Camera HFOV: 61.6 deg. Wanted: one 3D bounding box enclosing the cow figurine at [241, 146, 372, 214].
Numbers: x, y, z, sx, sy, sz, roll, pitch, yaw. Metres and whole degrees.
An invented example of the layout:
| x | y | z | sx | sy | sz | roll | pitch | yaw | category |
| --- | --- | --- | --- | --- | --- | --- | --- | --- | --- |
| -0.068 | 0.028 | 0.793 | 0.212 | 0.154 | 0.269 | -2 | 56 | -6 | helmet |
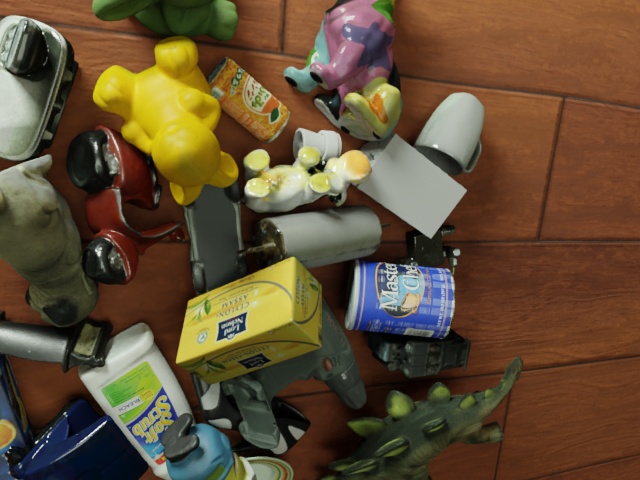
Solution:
| x | y | z | sx | sy | sz | roll | pitch | yaw | category |
| --- | --- | --- | --- | --- | --- | --- | --- | --- | --- |
| -0.019 | -0.072 | 0.706 | 0.167 | 0.098 | 0.068 | -6 | 69 | -12 | cow figurine |

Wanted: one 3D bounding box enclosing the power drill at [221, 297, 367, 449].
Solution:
| x | y | z | sx | sy | sz | roll | pitch | yaw | category |
| --- | --- | --- | --- | --- | --- | --- | --- | --- | --- |
| -0.025 | 0.193 | 0.752 | 0.207 | 0.086 | 0.231 | -33 | 109 | -39 | power drill |

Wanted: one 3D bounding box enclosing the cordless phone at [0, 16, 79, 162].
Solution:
| x | y | z | sx | sy | sz | roll | pitch | yaw | category |
| --- | --- | --- | --- | --- | --- | --- | --- | --- | --- |
| -0.294 | -0.145 | 0.528 | 0.088 | 0.184 | 0.146 | 19 | 95 | -30 | cordless phone |

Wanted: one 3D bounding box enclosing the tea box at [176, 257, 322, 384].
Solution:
| x | y | z | sx | sy | sz | roll | pitch | yaw | category |
| --- | --- | --- | --- | --- | --- | --- | --- | --- | --- |
| -0.085 | 0.100 | 0.654 | 0.170 | 0.098 | 0.068 | -23 | 131 | 21 | tea box |

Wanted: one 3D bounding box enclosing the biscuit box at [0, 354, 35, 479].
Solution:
| x | y | z | sx | sy | sz | roll | pitch | yaw | category |
| --- | --- | --- | --- | --- | --- | --- | --- | --- | --- |
| -0.389 | 0.239 | 0.654 | 0.063 | 0.059 | 0.202 | -16 | 109 | -19 | biscuit box |

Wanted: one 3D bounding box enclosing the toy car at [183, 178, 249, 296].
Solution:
| x | y | z | sx | sy | sz | roll | pitch | yaw | category |
| --- | --- | --- | --- | --- | --- | --- | --- | --- | --- |
| -0.137 | -0.011 | 0.701 | 0.073 | 0.056 | 0.201 | -7 | 105 | -14 | toy car |

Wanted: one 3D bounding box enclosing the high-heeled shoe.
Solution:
| x | y | z | sx | sy | sz | roll | pitch | yaw | category |
| --- | --- | --- | --- | --- | --- | --- | --- | --- | --- |
| -0.097 | 0.212 | 0.759 | 0.145 | 0.086 | 0.248 | -18 | 117 | -16 | high-heeled shoe |

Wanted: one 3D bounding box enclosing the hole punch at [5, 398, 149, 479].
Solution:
| x | y | z | sx | sy | sz | roll | pitch | yaw | category |
| --- | --- | --- | --- | --- | --- | --- | --- | --- | --- |
| -0.290 | 0.275 | 0.659 | 0.116 | 0.092 | 0.142 | -51 | 135 | -39 | hole punch |

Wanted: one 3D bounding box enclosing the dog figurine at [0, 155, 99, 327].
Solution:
| x | y | z | sx | sy | sz | roll | pitch | yaw | category |
| --- | --- | --- | --- | --- | --- | --- | --- | --- | --- |
| -0.302 | 0.018 | 0.579 | 0.121 | 0.172 | 0.190 | -24 | 104 | -4 | dog figurine |

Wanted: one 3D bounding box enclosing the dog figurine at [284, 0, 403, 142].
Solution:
| x | y | z | sx | sy | sz | roll | pitch | yaw | category |
| --- | --- | --- | --- | --- | --- | --- | --- | --- | --- |
| 0.070 | -0.262 | 0.697 | 0.191 | 0.109 | 0.219 | 37 | 85 | -25 | dog figurine |

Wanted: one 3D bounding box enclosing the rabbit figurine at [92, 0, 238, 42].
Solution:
| x | y | z | sx | sy | sz | roll | pitch | yaw | category |
| --- | --- | --- | --- | --- | --- | --- | --- | --- | --- |
| -0.155 | -0.279 | 0.559 | 0.159 | 0.170 | 0.121 | -6 | 105 | -22 | rabbit figurine |

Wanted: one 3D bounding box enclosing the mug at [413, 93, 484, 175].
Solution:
| x | y | z | sx | sy | sz | roll | pitch | yaw | category |
| --- | --- | --- | --- | --- | --- | --- | --- | --- | --- |
| 0.206 | -0.155 | 0.797 | 0.109 | 0.081 | 0.107 | 30 | 83 | -28 | mug |

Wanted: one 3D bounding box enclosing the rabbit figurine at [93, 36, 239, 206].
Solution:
| x | y | z | sx | sy | sz | roll | pitch | yaw | category |
| --- | --- | --- | --- | --- | --- | --- | --- | --- | --- |
| -0.156 | -0.109 | 0.580 | 0.122 | 0.173 | 0.162 | -25 | 134 | -10 | rabbit figurine |

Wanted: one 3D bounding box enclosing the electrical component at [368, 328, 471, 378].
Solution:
| x | y | z | sx | sy | sz | roll | pitch | yaw | category |
| --- | --- | --- | --- | --- | --- | --- | --- | --- | --- |
| 0.145 | 0.161 | 0.830 | 0.134 | 0.115 | 0.058 | 0 | 101 | -25 | electrical component |

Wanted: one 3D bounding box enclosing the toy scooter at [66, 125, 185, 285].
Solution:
| x | y | z | sx | sy | sz | roll | pitch | yaw | category |
| --- | --- | --- | --- | --- | --- | --- | --- | --- | --- |
| -0.221 | -0.041 | 0.639 | 0.135 | 0.075 | 0.183 | -7 | 90 | -54 | toy scooter |

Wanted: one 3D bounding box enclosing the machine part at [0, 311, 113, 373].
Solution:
| x | y | z | sx | sy | sz | roll | pitch | yaw | category |
| --- | --- | --- | --- | --- | --- | --- | --- | --- | --- |
| -0.327 | 0.120 | 0.648 | 0.139 | 0.084 | 0.039 | 8 | 125 | -16 | machine part |

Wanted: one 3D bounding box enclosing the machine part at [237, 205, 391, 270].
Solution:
| x | y | z | sx | sy | sz | roll | pitch | yaw | category |
| --- | --- | --- | --- | --- | --- | --- | --- | --- | --- |
| -0.001 | -0.002 | 0.725 | 0.243 | 0.079 | 0.079 | -12 | 108 | -37 | machine part |

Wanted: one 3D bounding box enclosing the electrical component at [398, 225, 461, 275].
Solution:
| x | y | z | sx | sy | sz | roll | pitch | yaw | category |
| --- | --- | --- | --- | --- | --- | --- | --- | --- | --- |
| 0.174 | 0.021 | 0.845 | 0.102 | 0.045 | 0.078 | -8 | 108 | -21 | electrical component |

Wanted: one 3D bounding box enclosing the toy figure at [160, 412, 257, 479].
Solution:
| x | y | z | sx | sy | sz | roll | pitch | yaw | category |
| --- | --- | --- | --- | --- | --- | --- | --- | --- | --- |
| -0.147 | 0.299 | 0.700 | 0.089 | 0.082 | 0.180 | -17 | 130 | 16 | toy figure |

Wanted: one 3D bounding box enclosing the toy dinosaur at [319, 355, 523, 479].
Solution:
| x | y | z | sx | sy | sz | roll | pitch | yaw | category |
| --- | --- | --- | --- | --- | --- | --- | --- | --- | --- |
| 0.123 | 0.323 | 0.845 | 0.471 | 0.105 | 0.198 | -41 | 131 | 10 | toy dinosaur |
